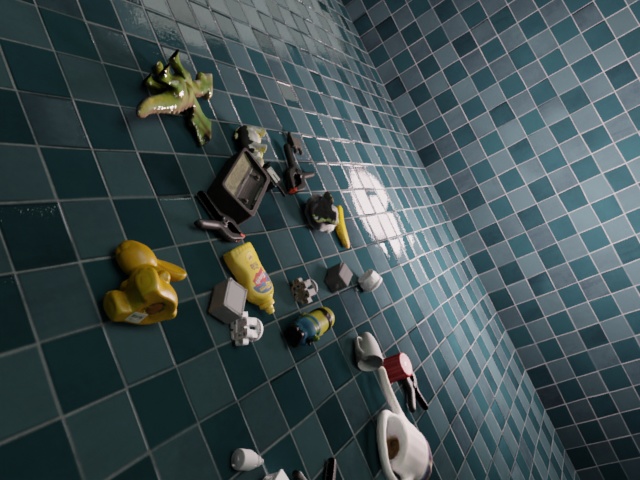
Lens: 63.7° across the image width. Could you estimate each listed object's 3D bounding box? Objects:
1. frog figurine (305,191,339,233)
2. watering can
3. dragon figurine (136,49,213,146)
[{"bbox_3d":[0.005,-0.090,1.786,0.137,0.123,0.158,54,-9,2],"label":"frog figurine"},{"bbox_3d":[0.238,0.568,1.528,0.221,0.103,0.356,44,33,-32],"label":"watering can"},{"bbox_3d":[-0.366,-0.363,1.396,0.238,0.121,0.421,51,29,-36],"label":"dragon figurine"}]
